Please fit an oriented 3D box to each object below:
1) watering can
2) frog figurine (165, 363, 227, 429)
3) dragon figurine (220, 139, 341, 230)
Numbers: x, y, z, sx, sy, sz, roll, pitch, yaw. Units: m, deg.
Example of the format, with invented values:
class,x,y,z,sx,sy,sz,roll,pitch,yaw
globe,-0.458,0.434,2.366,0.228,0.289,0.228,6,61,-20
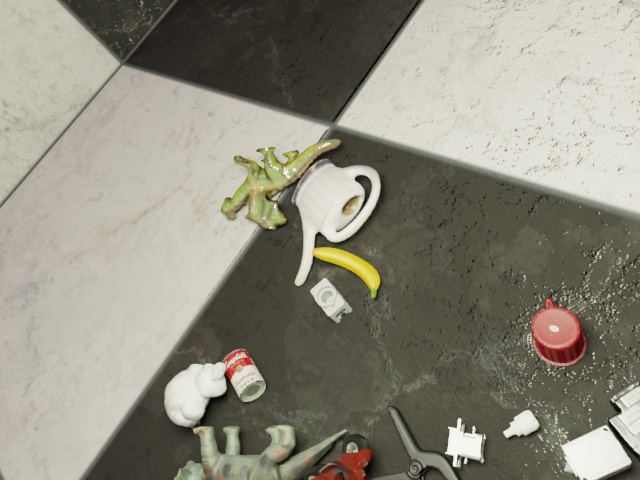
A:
class,x,y,z,sx,sy,sz,roll,pitch,yaw
watering can,0.004,-0.067,1.329,0.347,0.102,0.228,-48,52,4
frog figurine,-0.286,0.347,1.186,0.156,0.122,0.141,-52,19,37
dragon figurine,-0.125,-0.145,1.471,0.408,0.121,0.246,-9,74,26
